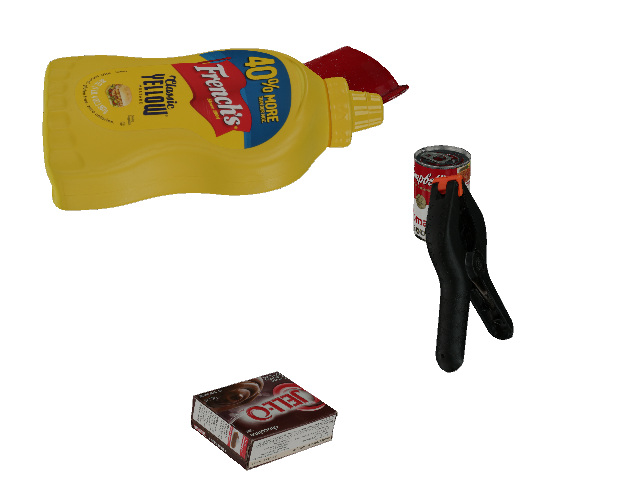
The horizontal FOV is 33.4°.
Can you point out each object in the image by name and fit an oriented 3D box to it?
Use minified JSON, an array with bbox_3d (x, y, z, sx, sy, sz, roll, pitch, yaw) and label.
[{"bbox_3d":[-0.008,-0.126,0.926,0.162,0.055,0.162,-22,9,4],"label":"bowl"},{"bbox_3d":[-0.059,-0.068,0.613,0.191,0.096,0.058,-5,-39,-7],"label":"mustard bottle"},{"bbox_3d":[0.123,0.031,0.951,0.039,0.171,0.120,-11,13,32],"label":"clamp"},{"bbox_3d":[-0.054,0.171,1.025,0.113,0.039,0.090,-13,29,-42],"label":"pudding box"},{"bbox_3d":[0.145,-0.055,1.285,0.068,0.102,0.068,-1,27,0],"label":"soup can"}]
